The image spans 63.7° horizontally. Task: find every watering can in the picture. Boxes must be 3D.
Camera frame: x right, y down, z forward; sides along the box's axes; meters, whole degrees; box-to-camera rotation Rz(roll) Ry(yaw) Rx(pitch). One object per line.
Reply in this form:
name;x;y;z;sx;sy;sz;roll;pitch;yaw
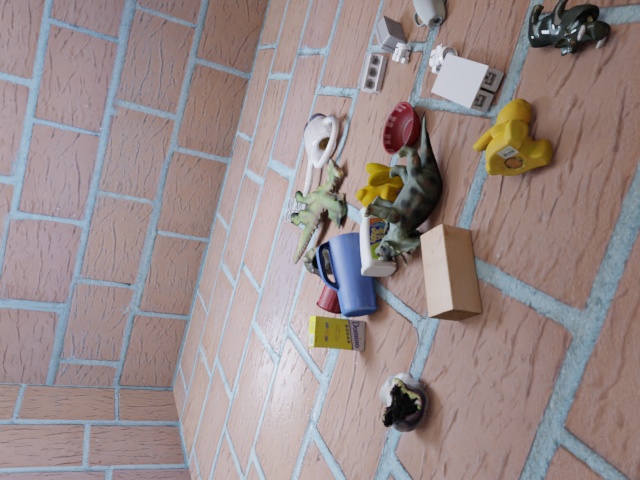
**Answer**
watering can;-0.016;-0.357;2.053;0.340;0.104;0.230;-61;29;33

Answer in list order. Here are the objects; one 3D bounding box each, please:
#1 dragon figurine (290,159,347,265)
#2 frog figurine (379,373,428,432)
dragon figurine;0.006;-0.096;1.915;0.243;0.122;0.411;7;87;57
frog figurine;0.211;0.407;1.307;0.158;0.122;0.139;48;-143;-76
